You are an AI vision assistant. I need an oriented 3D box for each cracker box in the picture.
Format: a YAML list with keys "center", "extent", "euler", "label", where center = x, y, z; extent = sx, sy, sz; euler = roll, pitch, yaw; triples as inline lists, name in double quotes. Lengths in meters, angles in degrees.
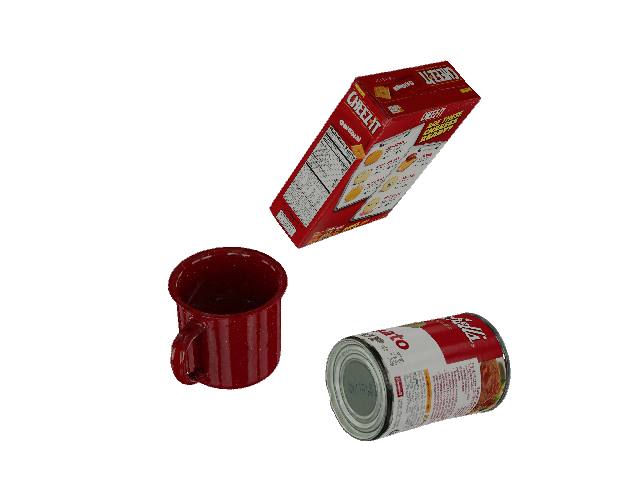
- center: [0.057, -0.098, 1.199]
  extent: [0.163, 0.072, 0.214]
  euler: [-19, -26, -45]
  label: "cracker box"

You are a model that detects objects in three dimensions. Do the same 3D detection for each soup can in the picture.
- center: [0.062, 0.088, 0.691]
  extent: [0.102, 0.068, 0.069]
  euler: [-7, 4, -34]
  label: "soup can"

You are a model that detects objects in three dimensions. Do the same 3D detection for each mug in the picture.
- center: [-0.078, 0.070, 0.844]
  extent: [0.093, 0.081, 0.117]
  euler: [18, 38, 23]
  label: "mug"
